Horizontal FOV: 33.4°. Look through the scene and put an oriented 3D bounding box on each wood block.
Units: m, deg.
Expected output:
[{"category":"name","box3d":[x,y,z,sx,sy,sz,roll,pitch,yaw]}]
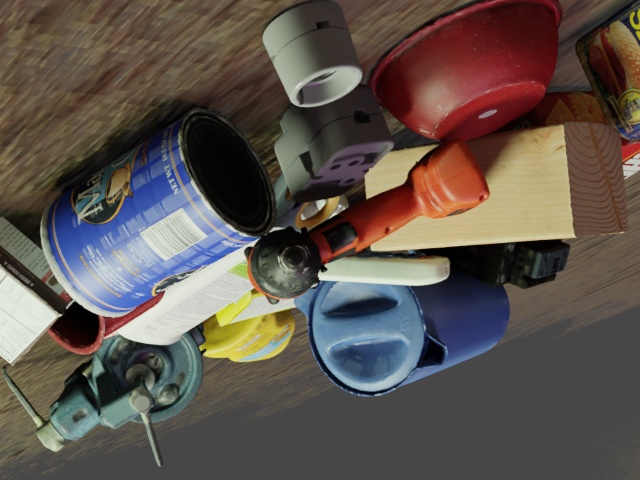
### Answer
[{"category":"wood block","box3d":[0.145,-0.042,0.912,0.207,0.091,0.090,-5,179,44]}]

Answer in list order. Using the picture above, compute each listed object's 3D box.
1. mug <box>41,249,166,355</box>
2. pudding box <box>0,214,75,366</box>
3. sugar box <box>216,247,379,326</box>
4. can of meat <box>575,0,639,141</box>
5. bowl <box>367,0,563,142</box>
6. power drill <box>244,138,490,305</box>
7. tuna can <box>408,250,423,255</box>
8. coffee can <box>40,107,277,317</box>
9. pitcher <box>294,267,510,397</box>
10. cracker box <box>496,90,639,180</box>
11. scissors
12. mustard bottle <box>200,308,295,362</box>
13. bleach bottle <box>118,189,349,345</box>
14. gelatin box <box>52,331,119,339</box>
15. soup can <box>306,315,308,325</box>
[{"category":"mug","box3d":[-0.190,0.032,0.881,0.117,0.093,0.081,14,-149,35]},{"category":"pudding box","box3d":[-0.246,0.041,0.832,0.114,0.090,0.039,-37,-164,48]},{"category":"sugar box","box3d":[-0.026,0.044,1.195,0.175,0.048,0.093,-15,164,-32]},{"category":"can of meat","box3d":[0.262,-0.140,0.845,0.057,0.102,0.084,-7,162,-41]},{"category":"bowl","box3d":[0.120,-0.120,0.818,0.162,0.055,0.162,-18,164,-6]},{"category":"power drill","box3d":[0.031,-0.012,0.809,0.187,0.057,0.184,-26,-179,-8]},{"category":"tuna can","box3d":[0.145,-0.001,1.231,0.086,0.034,0.086,-30,157,-15]},{"category":"coffee can","box3d":[-0.117,-0.018,0.776,0.140,0.103,0.102,-29,162,26]},{"category":"pitcher","box3d":[0.096,0.077,1.127,0.145,0.149,0.242,-33,164,30]},{"category":"cracker box","box3d":[0.227,-0.079,1.051,0.213,0.072,0.164,-7,160,-39]},{"category":"scissors","box3d":[-0.050,-0.005,0.889,0.201,0.016,0.096,-44,146,-11]},{"category":"mustard bottle","box3d":[-0.081,0.112,1.320,0.096,0.058,0.191,-37,162,7]},{"category":"bleach bottle","box3d":[-0.080,0.018,1.011,0.251,0.068,0.102,-29,159,22]},{"category":"gelatin box","box3d":[-0.228,0.078,1.087,0.073,0.030,0.089,-20,164,5]},{"category":"soup can","box3d":[0.039,0.100,1.410,0.069,0.068,0.102,-33,160,36]}]
